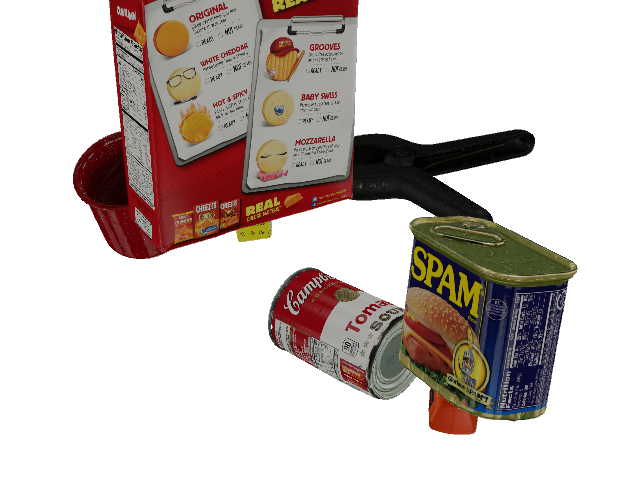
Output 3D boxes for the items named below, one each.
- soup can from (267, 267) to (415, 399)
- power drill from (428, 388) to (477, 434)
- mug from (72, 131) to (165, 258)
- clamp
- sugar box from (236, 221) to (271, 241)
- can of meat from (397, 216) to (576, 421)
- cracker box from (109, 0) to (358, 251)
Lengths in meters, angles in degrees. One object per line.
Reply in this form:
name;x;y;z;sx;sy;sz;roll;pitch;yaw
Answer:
soup can;0.020;0.069;0.792;0.102;0.068;0.068;23;15;38
power drill;0.151;0.112;1.151;0.057;0.188;0.184;7;25;8
mug;-0.161;-0.047;0.951;0.093;0.117;0.081;-4;-38;6
clamp;0.082;-0.067;0.950;0.210;0.036;0.164;12;35;27
sugar box;-0.087;-0.097;1.258;0.048;0.176;0.093;-8;26;-4
can of meat;0.087;0.041;0.585;0.057;0.084;0.102;-3;19;-26
cracker box;-0.058;-0.116;0.747;0.163;0.214;0.072;-17;33;-28
